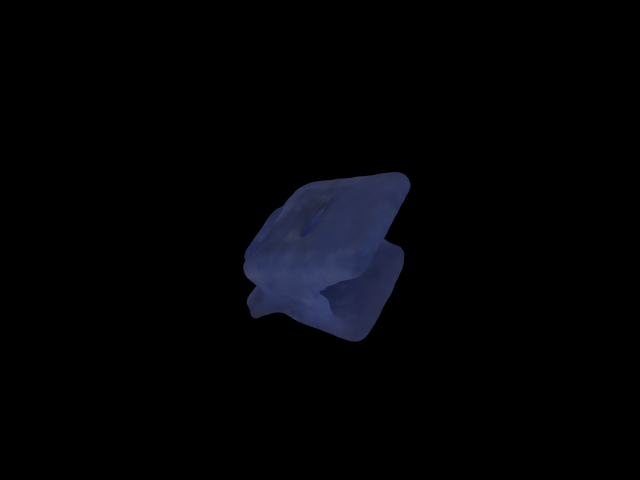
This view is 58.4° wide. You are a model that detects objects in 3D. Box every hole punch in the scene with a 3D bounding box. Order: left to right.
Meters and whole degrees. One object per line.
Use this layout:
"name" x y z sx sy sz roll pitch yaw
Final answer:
"hole punch" 0.004 0.001 0.400 0.101 0.091 0.109 17 48 17
